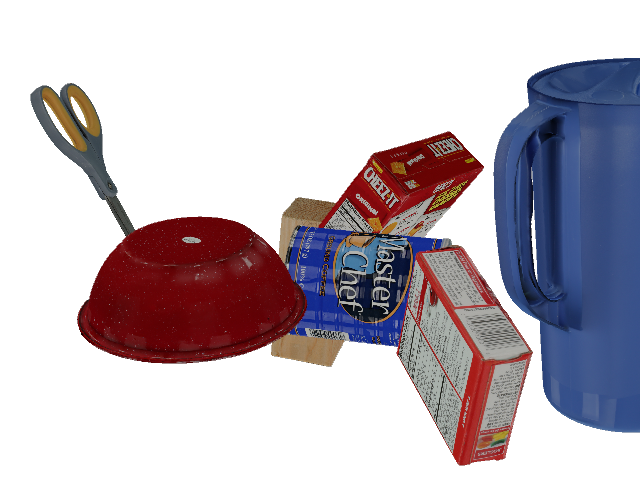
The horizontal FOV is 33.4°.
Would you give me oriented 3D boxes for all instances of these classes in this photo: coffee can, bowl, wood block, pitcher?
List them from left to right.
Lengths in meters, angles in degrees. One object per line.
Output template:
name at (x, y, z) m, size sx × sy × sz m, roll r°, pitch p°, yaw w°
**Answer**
bowl at (-0.090, 0.025, 0.744) m, size 0.162 × 0.055 × 0.162 m, roll -1°, pitch 22°, yaw 0°
wood block at (-0.009, 0.056, 1.471) m, size 0.090 × 0.206 × 0.090 m, roll 9°, pitch 21°, yaw 10°
coffee can at (0.044, 0.043, 0.966) m, size 0.140 × 0.103 × 0.102 m, roll 5°, pitch 1°, yaw 10°
pitcher at (0.198, 0.005, 0.721) m, size 0.149 × 0.243 × 0.145 m, roll 2°, pitch 21°, yaw 14°

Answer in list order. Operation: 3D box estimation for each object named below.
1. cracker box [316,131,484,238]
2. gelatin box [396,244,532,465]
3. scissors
cracker box at (0.069, -0.023, 1.245) m, size 0.163 × 0.072 × 0.214 m, roll -22°, pitch -24°, yaw -49°
gelatin box at (0.072, 0.057, 0.547) m, size 0.030 × 0.073 × 0.089 m, roll -6°, pitch 37°, yaw -16°
scissors at (-0.199, -0.064, 0.991) m, size 0.016 × 0.201 × 0.096 m, roll -23°, pitch 27°, yaw 19°
